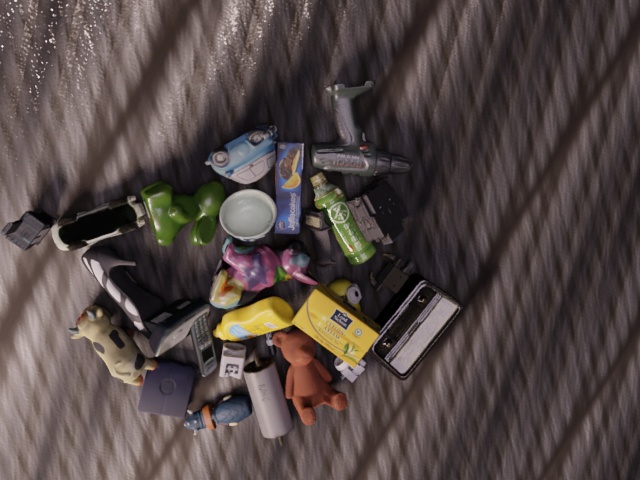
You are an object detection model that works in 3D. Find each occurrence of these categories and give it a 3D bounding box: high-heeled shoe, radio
[{"bbox_3d":[-0.433,0.127,1.176,0.145,0.086,0.248,1,115,21],"label":"high-heeled shoe"},{"bbox_3d":[0.212,0.199,1.265,0.131,0.073,0.229,38,91,-11],"label":"radio"}]

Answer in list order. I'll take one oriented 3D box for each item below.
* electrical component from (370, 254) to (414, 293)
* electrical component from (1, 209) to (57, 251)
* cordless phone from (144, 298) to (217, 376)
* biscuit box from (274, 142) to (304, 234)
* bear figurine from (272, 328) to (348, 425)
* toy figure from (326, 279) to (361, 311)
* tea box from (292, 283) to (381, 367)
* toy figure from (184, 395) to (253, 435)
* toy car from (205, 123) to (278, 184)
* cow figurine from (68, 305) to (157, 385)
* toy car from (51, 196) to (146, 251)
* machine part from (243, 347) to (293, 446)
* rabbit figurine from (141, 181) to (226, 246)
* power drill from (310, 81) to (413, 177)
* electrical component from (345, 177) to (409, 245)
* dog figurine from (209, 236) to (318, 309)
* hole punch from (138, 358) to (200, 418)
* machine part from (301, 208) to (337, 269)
[{"bbox_3d":[0.164,0.079,1.259,0.078,0.045,0.102,27,97,-39],"label":"electrical component"},{"bbox_3d":[-0.597,-0.021,1.098,0.047,0.119,0.075,38,89,-11],"label":"electrical component"},{"bbox_3d":[-0.293,0.232,1.173,0.089,0.146,0.184,0,112,33],"label":"cordless phone"},{"bbox_3d":[-0.070,-0.114,1.187,0.059,0.063,0.202,1,98,-7],"label":"biscuit box"},{"bbox_3d":[-0.026,0.292,1.222,0.120,0.132,0.195,-16,106,-22],"label":"bear figurine"},{"bbox_3d":[0.057,0.179,1.238,0.089,0.082,0.180,-5,102,-3],"label":"toy figure"},{"bbox_3d":[0.037,0.183,1.168,0.170,0.068,0.098,34,102,4],"label":"tea box"},{"bbox_3d":[-0.235,0.404,1.241,0.154,0.064,0.057,-16,138,-1],"label":"toy figure"},{"bbox_3d":[-0.151,-0.174,1.136,0.162,0.109,0.102,-24,108,14],"label":"toy car"},{"bbox_3d":[-0.449,0.219,1.146,0.085,0.127,0.195,-43,71,-3],"label":"cow figurine"},{"bbox_3d":[-0.469,-0.035,1.142,0.202,0.056,0.073,-19,98,0],"label":"toy car"},{"bbox_3d":[-0.119,0.363,1.240,0.079,0.079,0.243,-15,101,-6],"label":"machine part"},{"bbox_3d":[-0.274,-0.063,1.142,0.170,0.121,0.159,-20,98,-20],"label":"rabbit figurine"},{"bbox_3d":[0.090,-0.243,1.189,0.232,0.086,0.207,-4,106,-5],"label":"power drill"},{"bbox_3d":[0.135,-0.059,1.199,0.115,0.058,0.134,-40,104,-38],"label":"electrical component"},{"bbox_3d":[-0.119,0.080,1.188,0.219,0.108,0.191,16,94,-13],"label":"dog figurine"},{"bbox_3d":[-0.340,0.332,1.202,0.142,0.092,0.115,11,93,-6],"label":"hole punch"},{"bbox_3d":[-0.002,-0.004,1.212,0.039,0.084,0.138,-27,113,-36],"label":"machine part"}]
